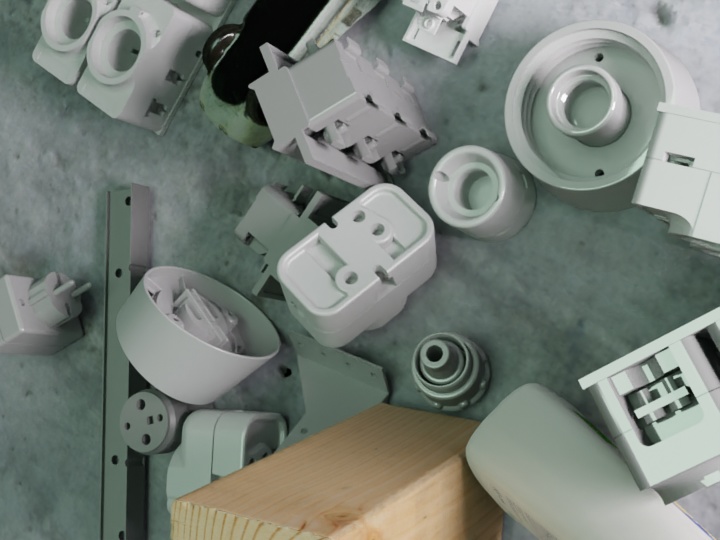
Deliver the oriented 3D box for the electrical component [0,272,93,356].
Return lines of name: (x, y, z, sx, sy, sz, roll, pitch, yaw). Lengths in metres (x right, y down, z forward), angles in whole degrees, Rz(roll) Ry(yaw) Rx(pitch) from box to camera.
electrical component: (-0.234, 0.026, 0.800, 0.077, 0.066, 0.047, -29, 72, 22)

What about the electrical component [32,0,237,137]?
electrical component: (-0.154, -0.209, 0.788, 0.105, 0.060, 0.186, 35, 101, 27)

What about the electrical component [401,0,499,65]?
electrical component: (0.056, -0.176, 0.672, 0.042, 0.064, 0.081, 30, 99, 28)

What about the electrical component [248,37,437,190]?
electrical component: (-0.005, -0.094, 0.662, 0.063, 0.121, 0.078, -28, 72, 20)

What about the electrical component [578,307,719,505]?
electrical component: (0.188, 0.056, 0.505, 0.105, 0.186, 0.060, -31, 71, 21)

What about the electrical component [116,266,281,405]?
electrical component: (-0.109, 0.039, 0.717, 0.064, 0.099, 0.099, -44, 66, 23)

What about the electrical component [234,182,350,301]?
electrical component: (-0.046, -0.022, 0.721, 0.064, 0.042, 0.081, 40, 102, 29)

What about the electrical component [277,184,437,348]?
electrical component: (0.000, 0.000, 0.670, 0.095, 0.059, 0.053, -38, 64, -14)

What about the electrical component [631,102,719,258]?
electrical component: (0.241, -0.024, 0.532, 0.186, 0.105, 0.060, 18, 93, 28)

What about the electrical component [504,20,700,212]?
electrical component: (0.136, -0.091, 0.621, 0.108, 0.060, 0.108, -3, 83, 28)

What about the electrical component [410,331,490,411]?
electrical component: (0.051, 0.057, 0.646, 0.048, 0.062, 0.048, -5, 72, 14)

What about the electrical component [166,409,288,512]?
electrical component: (-0.089, 0.141, 0.717, 0.059, 0.054, 0.095, 0, 84, 28)

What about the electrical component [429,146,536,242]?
electrical component: (0.074, -0.047, 0.657, 0.055, 0.047, 0.055, -3, 83, 28)

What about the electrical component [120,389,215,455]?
electrical component: (-0.133, 0.104, 0.744, 0.045, 0.055, 0.045, -3, 83, 26)
